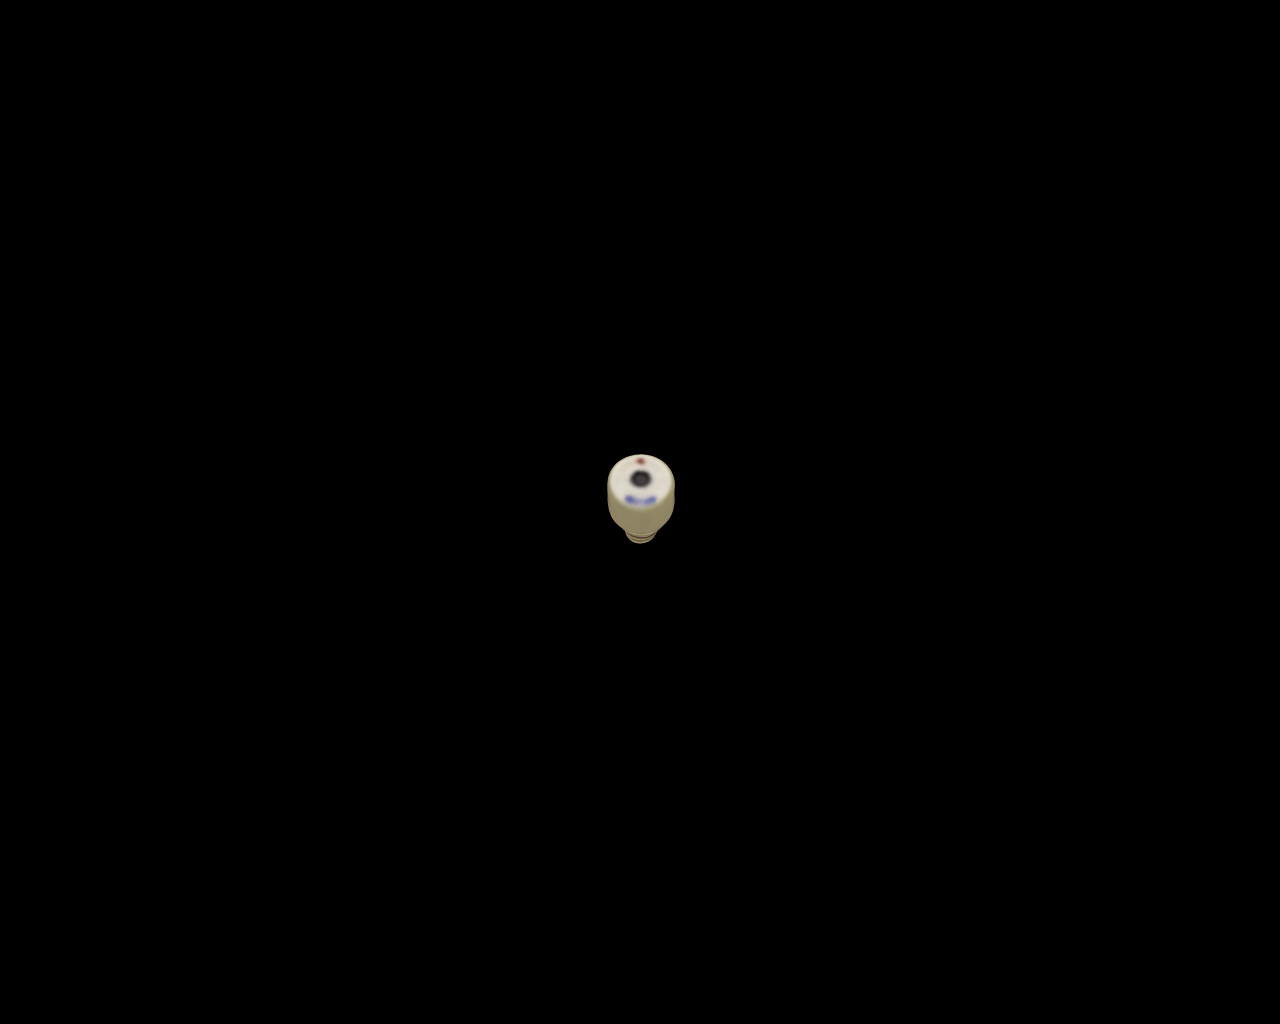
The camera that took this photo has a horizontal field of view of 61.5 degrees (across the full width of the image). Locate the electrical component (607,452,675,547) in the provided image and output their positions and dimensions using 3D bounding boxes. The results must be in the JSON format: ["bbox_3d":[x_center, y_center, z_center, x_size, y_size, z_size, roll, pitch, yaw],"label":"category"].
[{"bbox_3d":[0.001,-0.003,0.650,0.040,0.040,0.078,0,-30,0],"label":"electrical component"}]
